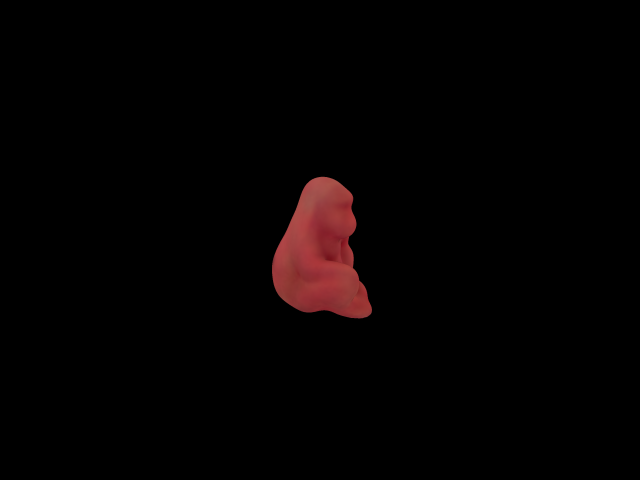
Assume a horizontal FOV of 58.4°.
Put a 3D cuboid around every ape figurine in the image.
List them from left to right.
[{"bbox_3d":[0.004,0.001,0.400,0.076,0.092,0.078,8,28,16],"label":"ape figurine"}]
